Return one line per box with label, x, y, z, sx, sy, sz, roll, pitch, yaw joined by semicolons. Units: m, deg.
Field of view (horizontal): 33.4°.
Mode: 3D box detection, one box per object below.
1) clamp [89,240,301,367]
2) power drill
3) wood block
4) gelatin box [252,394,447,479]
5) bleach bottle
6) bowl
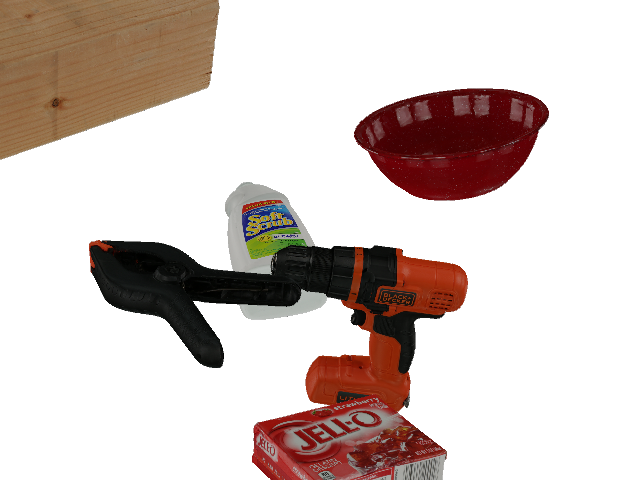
clamp;-0.103;0.035;0.833;0.172;0.039;0.120;28;31;30
power drill;0.035;0.084;1.035;0.184;0.188;0.057;9;42;-3
wood block;-0.191;-0.151;0.852;0.205;0.091;0.090;-26;54;-37
gelatin box;0.016;0.124;0.615;0.089;0.030;0.073;-7;24;-32
bleach bottle;-0.068;-0.003;1.227;0.102;0.068;0.251;-7;29;-13
bowl;0.112;-0.077;0.897;0.162;0.055;0.162;-9;25;4
